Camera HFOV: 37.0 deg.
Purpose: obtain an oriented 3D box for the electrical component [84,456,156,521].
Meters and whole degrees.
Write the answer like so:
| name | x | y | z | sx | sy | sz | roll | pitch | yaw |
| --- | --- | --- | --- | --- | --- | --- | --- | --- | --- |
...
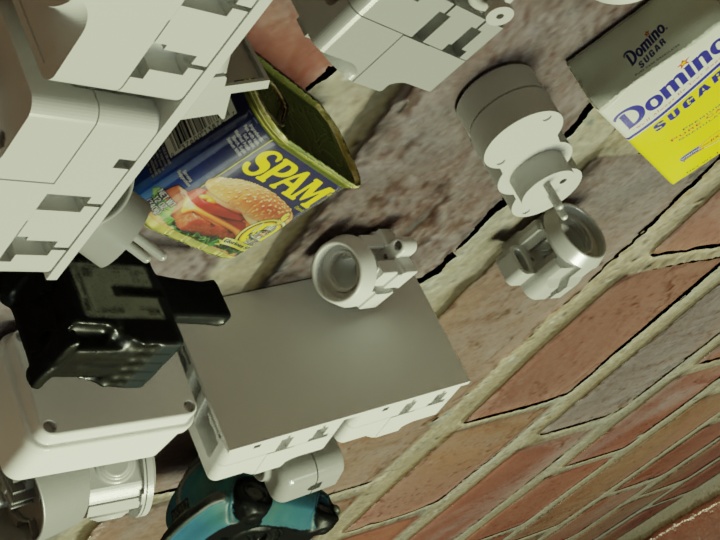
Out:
| name | x | y | z | sx | sy | sz | roll | pitch | yaw |
| --- | --- | --- | --- | --- | --- | --- | --- | --- | --- |
| electrical component | -0.183 | 0.142 | 0.782 | 0.051 | 0.080 | 0.080 | -5 | 149 | -30 |

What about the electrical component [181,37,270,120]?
| name | x | y | z | sx | sy | sz | roll | pitch | yaw |
| --- | --- | --- | --- | --- | --- | --- | --- | --- | --- |
| electrical component | -0.079 | -0.096 | 0.450 | 0.081 | 0.042 | 0.063 | -14 | 151 | -28 |

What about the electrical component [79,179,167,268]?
| name | x | y | z | sx | sy | sz | roll | pitch | yaw |
| --- | --- | --- | --- | --- | --- | --- | --- | --- | --- |
| electrical component | -0.121 | -0.027 | 0.477 | 0.079 | 0.044 | 0.077 | 40 | 157 | -25 |

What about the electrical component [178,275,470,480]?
| name | x | y | z | sx | sy | sz | roll | pitch | yaw |
| --- | --- | --- | --- | --- | --- | --- | --- | --- | --- |
| electrical component | -0.033 | 0.068 | 0.749 | 0.186 | 0.105 | 0.060 | -12 | 152 | -30 |

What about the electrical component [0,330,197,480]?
| name | x | y | z | sx | sy | sz | roll | pitch | yaw |
| --- | --- | --- | --- | --- | --- | --- | --- | --- | --- |
| electrical component | -0.167 | 0.077 | 0.666 | 0.113 | 0.078 | 0.057 | -3 | 150 | -43 |

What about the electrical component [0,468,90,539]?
| name | x | y | z | sx | sy | sz | roll | pitch | yaw |
| --- | --- | --- | --- | --- | --- | --- | --- | --- | --- |
| electrical component | -0.222 | 0.129 | 0.698 | 0.064 | 0.099 | 0.099 | -12 | 153 | -44 |

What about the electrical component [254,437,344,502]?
| name | x | y | z | sx | sy | sz | roll | pitch | yaw |
| --- | --- | --- | --- | --- | --- | --- | --- | --- | --- |
| electrical component | -0.061 | 0.134 | 0.867 | 0.059 | 0.095 | 0.053 | -15 | 153 | -24 |

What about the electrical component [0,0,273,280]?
| name | x | y | z | sx | sy | sz | roll | pitch | yaw |
| --- | --- | --- | --- | --- | --- | --- | --- | --- | --- |
| electrical component | -0.101 | -0.093 | 0.354 | 0.060 | 0.105 | 0.186 | 1 | 144 | -47 |

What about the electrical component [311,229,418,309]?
| name | x | y | z | sx | sy | sz | roll | pitch | yaw |
| --- | --- | --- | --- | --- | --- | --- | --- | --- | --- |
| electrical component | 0.000 | 0.000 | 0.722 | 0.066 | 0.048 | 0.055 | -41 | 160 | 29 |

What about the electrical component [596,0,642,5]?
| name | x | y | z | sx | sy | sz | roll | pitch | yaw |
| --- | --- | --- | --- | --- | --- | --- | --- | --- | --- |
| electrical component | 0.168 | -0.176 | 0.527 | 0.138 | 0.052 | 0.073 | -30 | 156 | 6 |

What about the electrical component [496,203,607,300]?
| name | x | y | z | sx | sy | sz | roll | pitch | yaw |
| --- | --- | --- | --- | --- | --- | --- | --- | --- | --- |
| electrical component | 0.152 | -0.015 | 0.832 | 0.078 | 0.058 | 0.057 | -3 | 149 | -43 |

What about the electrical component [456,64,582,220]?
| name | x | y | z | sx | sy | sz | roll | pitch | yaw |
| --- | --- | --- | --- | --- | --- | --- | --- | --- | --- |
| electrical component | 0.108 | -0.064 | 0.666 | 0.052 | 0.073 | 0.138 | -30 | 156 | 8 |

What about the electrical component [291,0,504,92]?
| name | x | y | z | sx | sy | sz | roll | pitch | yaw |
| --- | --- | --- | --- | --- | --- | --- | --- | --- | --- |
| electrical component | 0.012 | -0.119 | 0.484 | 0.056 | 0.050 | 0.089 | -38 | 154 | 29 |

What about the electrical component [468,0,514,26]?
| name | x | y | z | sx | sy | sz | roll | pitch | yaw |
| --- | --- | --- | --- | --- | --- | --- | --- | --- | --- |
| electrical component | 0.051 | -0.139 | 0.460 | 0.040 | 0.078 | 0.040 | -8 | 155 | -4 |
